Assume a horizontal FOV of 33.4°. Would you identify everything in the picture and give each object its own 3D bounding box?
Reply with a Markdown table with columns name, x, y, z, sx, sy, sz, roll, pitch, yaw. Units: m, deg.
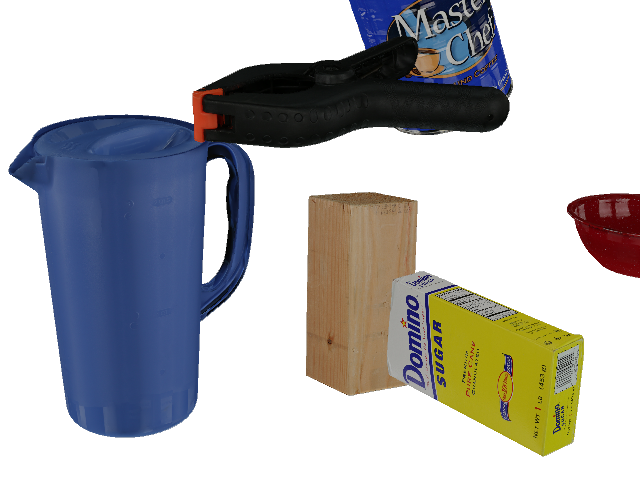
| name | x | y | z | sx | sy | sz | roll | pitch | yaw |
| --- | --- | --- | --- | --- | --- | --- | --- | --- | --- |
| bowl | 0.325 | -0.002 | 1.061 | 0.162 | 0.055 | 0.162 | 1 | 17 | 0 |
| sugar box | 0.128 | 0.095 | 0.870 | 0.048 | 0.093 | 0.176 | -14 | 24 | -40 |
| pitcher | -0.143 | 0.026 | 0.849 | 0.149 | 0.243 | 0.144 | 8 | 22 | 17 |
| wood block | 0.044 | 0.055 | 1.181 | 0.090 | 0.206 | 0.091 | -5 | 12 | -33 |
| clamp | 0.008 | -0.086 | 0.610 | 0.171 | 0.039 | 0.120 | -4 | 23 | -14 |
| coffee can | 0.080 | -0.166 | 0.810 | 0.103 | 0.140 | 0.103 | -16 | 33 | 10 |
